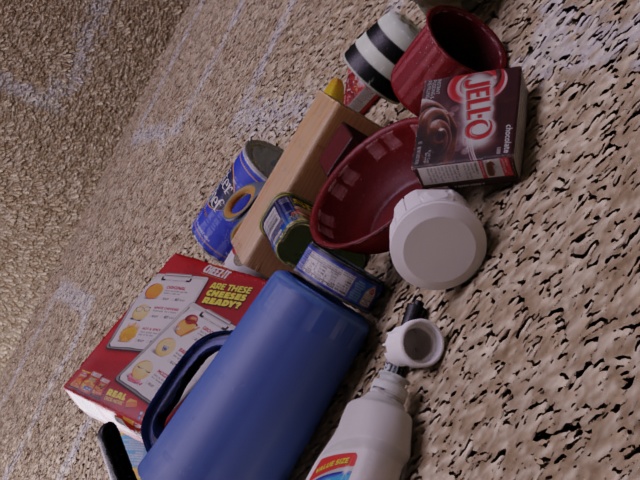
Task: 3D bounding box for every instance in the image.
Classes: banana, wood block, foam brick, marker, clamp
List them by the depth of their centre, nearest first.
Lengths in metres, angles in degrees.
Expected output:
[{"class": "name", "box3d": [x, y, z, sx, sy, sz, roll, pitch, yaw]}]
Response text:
[{"class": "marker", "box3d": [0.065, 0.108, 0.924, 0.020, 0.020, 0.121, -13, 52, 65]}, {"class": "foam brick", "box3d": [0.046, -0.079, 1.133, 0.051, 0.078, 0.053, -55, 21, 16]}, {"class": "clamp", "box3d": [-0.181, 0.315, 1.159, 0.036, 0.165, 0.210, -29, -46, -53]}, {"class": "wood block", "box3d": [-0.006, -0.053, 1.209, 0.206, 0.090, 0.090, -59, 20, 8]}, {"class": "banana", "box3d": [0.015, -0.138, 1.350, 0.070, 0.037, 0.198, -49, 23, 23]}]

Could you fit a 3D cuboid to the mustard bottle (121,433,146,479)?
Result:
[{"class": "mustard bottle", "box3d": [-0.196, 0.238, 1.267, 0.096, 0.058, 0.191, -3, 71, 32]}]

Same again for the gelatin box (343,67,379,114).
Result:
[{"class": "gelatin box", "box3d": [0.062, -0.208, 1.331, 0.073, 0.030, 0.089, -43, 28, 42]}]

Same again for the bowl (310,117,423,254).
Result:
[{"class": "bowl", "box3d": [0.068, -0.041, 1.026, 0.162, 0.055, 0.162, -33, 31, 23]}]

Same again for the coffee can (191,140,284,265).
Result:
[{"class": "coffee can", "box3d": [-0.090, -0.045, 1.390, 0.140, 0.102, 0.103, -53, 21, 26]}]

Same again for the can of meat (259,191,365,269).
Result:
[{"class": "can of meat", "box3d": [-0.007, 0.001, 1.127, 0.057, 0.102, 0.084, -59, 22, 13]}]

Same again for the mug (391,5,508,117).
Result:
[{"class": "mug", "box3d": [0.126, -0.158, 1.038, 0.082, 0.093, 0.117, -51, 49, 43]}]

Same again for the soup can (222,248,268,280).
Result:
[{"class": "soup can", "box3d": [-0.080, 0.027, 1.321, 0.102, 0.068, 0.068, -58, 20, 12]}]

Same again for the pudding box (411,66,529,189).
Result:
[{"class": "pudding box", "box3d": [0.133, -0.098, 0.936, 0.090, 0.039, 0.113, -7, 51, 23]}]

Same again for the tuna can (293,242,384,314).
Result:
[{"class": "tuna can", "box3d": [0.019, 0.036, 1.035, 0.034, 0.086, 0.086, -60, 19, 3]}]

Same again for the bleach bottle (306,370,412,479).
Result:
[{"class": "bleach bottle", "box3d": [0.010, 0.223, 0.848, 0.103, 0.068, 0.250, -12, 51, 61]}]

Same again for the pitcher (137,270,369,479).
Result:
[{"class": "pitcher", "box3d": [-0.066, 0.150, 1.026, 0.243, 0.149, 0.145, -58, 9, 2]}]

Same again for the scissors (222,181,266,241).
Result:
[{"class": "scissors", "box3d": [-0.050, -0.080, 1.292, 0.201, 0.016, 0.096, -54, 39, -4]}]

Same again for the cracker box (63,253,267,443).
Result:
[{"class": "cracker box", "box3d": [-0.158, 0.128, 1.208, 0.164, 0.072, 0.213, 15, 55, 37]}]
